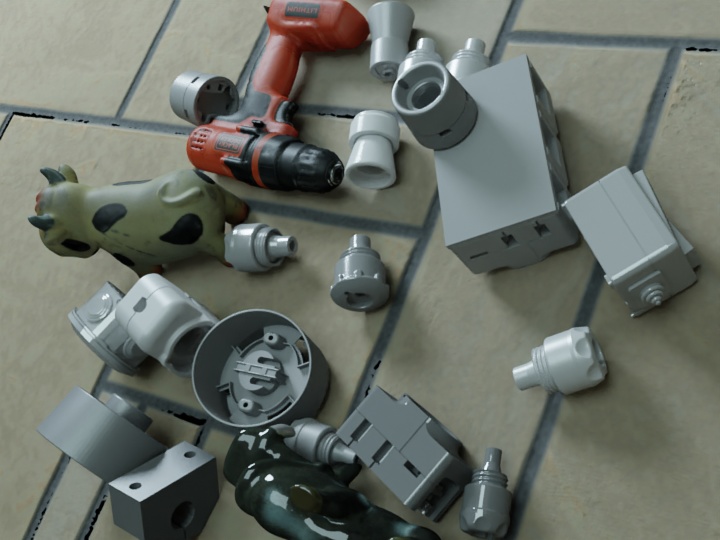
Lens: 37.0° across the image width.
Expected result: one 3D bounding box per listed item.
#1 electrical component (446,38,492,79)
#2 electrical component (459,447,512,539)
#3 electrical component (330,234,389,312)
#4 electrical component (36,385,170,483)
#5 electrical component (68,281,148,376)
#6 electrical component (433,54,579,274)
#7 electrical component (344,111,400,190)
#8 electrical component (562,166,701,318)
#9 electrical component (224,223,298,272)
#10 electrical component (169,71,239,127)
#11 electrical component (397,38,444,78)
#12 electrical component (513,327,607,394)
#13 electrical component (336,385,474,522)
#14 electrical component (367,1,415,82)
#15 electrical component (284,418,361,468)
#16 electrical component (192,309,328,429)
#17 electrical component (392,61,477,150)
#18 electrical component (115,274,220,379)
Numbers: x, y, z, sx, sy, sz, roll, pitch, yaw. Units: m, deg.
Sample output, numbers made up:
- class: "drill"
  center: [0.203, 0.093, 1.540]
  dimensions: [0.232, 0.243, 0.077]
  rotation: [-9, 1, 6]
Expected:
- class: "electrical component"
  center: [0.094, -0.168, 0.920]
  dimensions: [0.043, 0.043, 0.062]
  rotation: [0, 64, 31]
- class: "electrical component"
  center: [0.090, 0.155, 0.752]
  dimensions: [0.035, 0.035, 0.061]
  rotation: [-4, 61, 30]
- class: "electrical component"
  center: [0.000, 0.000, 0.886]
  dimensions: [0.048, 0.048, 0.062]
  rotation: [-17, 51, 23]
- class: "electrical component"
  center: [-0.207, 0.139, 0.898]
  dimensions: [0.108, 0.108, 0.060]
  rotation: [25, 73, 38]
- class: "electrical component"
  center: [-0.218, 0.053, 0.967]
  dimensions: [0.051, 0.080, 0.080]
  rotation: [-45, 51, -5]
- class: "electrical component"
  center: [0.112, -0.081, 0.850]
  dimensions: [0.089, 0.062, 0.150]
  rotation: [-18, 57, 22]
- class: "electrical component"
  center: [0.011, -0.104, 0.934]
  dimensions: [0.045, 0.045, 0.055]
  rotation: [-8, 60, 28]
- class: "electrical component"
  center: [0.198, -0.017, 0.763]
  dimensions: [0.061, 0.062, 0.096]
  rotation: [-32, 53, 13]
- class: "electrical component"
  center: [-0.085, -0.020, 0.948]
  dimensions: [0.062, 0.043, 0.043]
  rotation: [-2, 64, 29]
- class: "electrical component"
  center: [-0.156, -0.169, 1.065]
  dimensions: [0.047, 0.055, 0.055]
  rotation: [24, 79, 42]
- class: "electrical component"
  center: [0.055, -0.174, 0.947]
  dimensions: [0.043, 0.043, 0.062]
  rotation: [-5, 62, 29]
- class: "electrical component"
  center: [0.140, 0.068, 0.763]
  dimensions: [0.062, 0.043, 0.043]
  rotation: [-22, 55, 22]
- class: "electrical component"
  center: [0.036, 0.130, 0.787]
  dimensions: [0.055, 0.050, 0.089]
  rotation: [-50, 51, 0]
- class: "electrical component"
  center: [0.027, -0.206, 0.983]
  dimensions: [0.044, 0.044, 0.065]
  rotation: [-9, 66, 27]
- class: "electrical component"
  center: [-0.027, 0.137, 0.833]
  dimensions: [0.061, 0.035, 0.035]
  rotation: [14, 73, 33]
- class: "electrical component"
  center: [-0.078, 0.086, 0.873]
  dimensions: [0.099, 0.064, 0.099]
  rotation: [-14, 58, 24]
- class: "electrical component"
  center: [0.057, -0.129, 0.836]
  dimensions: [0.055, 0.047, 0.055]
  rotation: [-14, 58, 24]
- class: "electrical component"
  center: [-0.154, 0.052, 0.917]
  dimensions: [0.053, 0.095, 0.059]
  rotation: [-50, 51, -1]
